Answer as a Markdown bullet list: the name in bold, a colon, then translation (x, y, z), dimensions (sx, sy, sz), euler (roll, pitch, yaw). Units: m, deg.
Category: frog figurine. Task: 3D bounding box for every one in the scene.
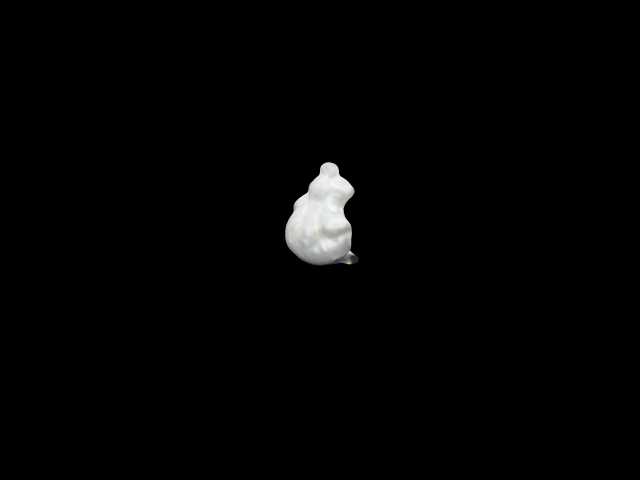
- **frog figurine**: translation (0.003, -0.043, 0.850), dimensions (0.123, 0.156, 0.140), euler (-11, 33, -18)
